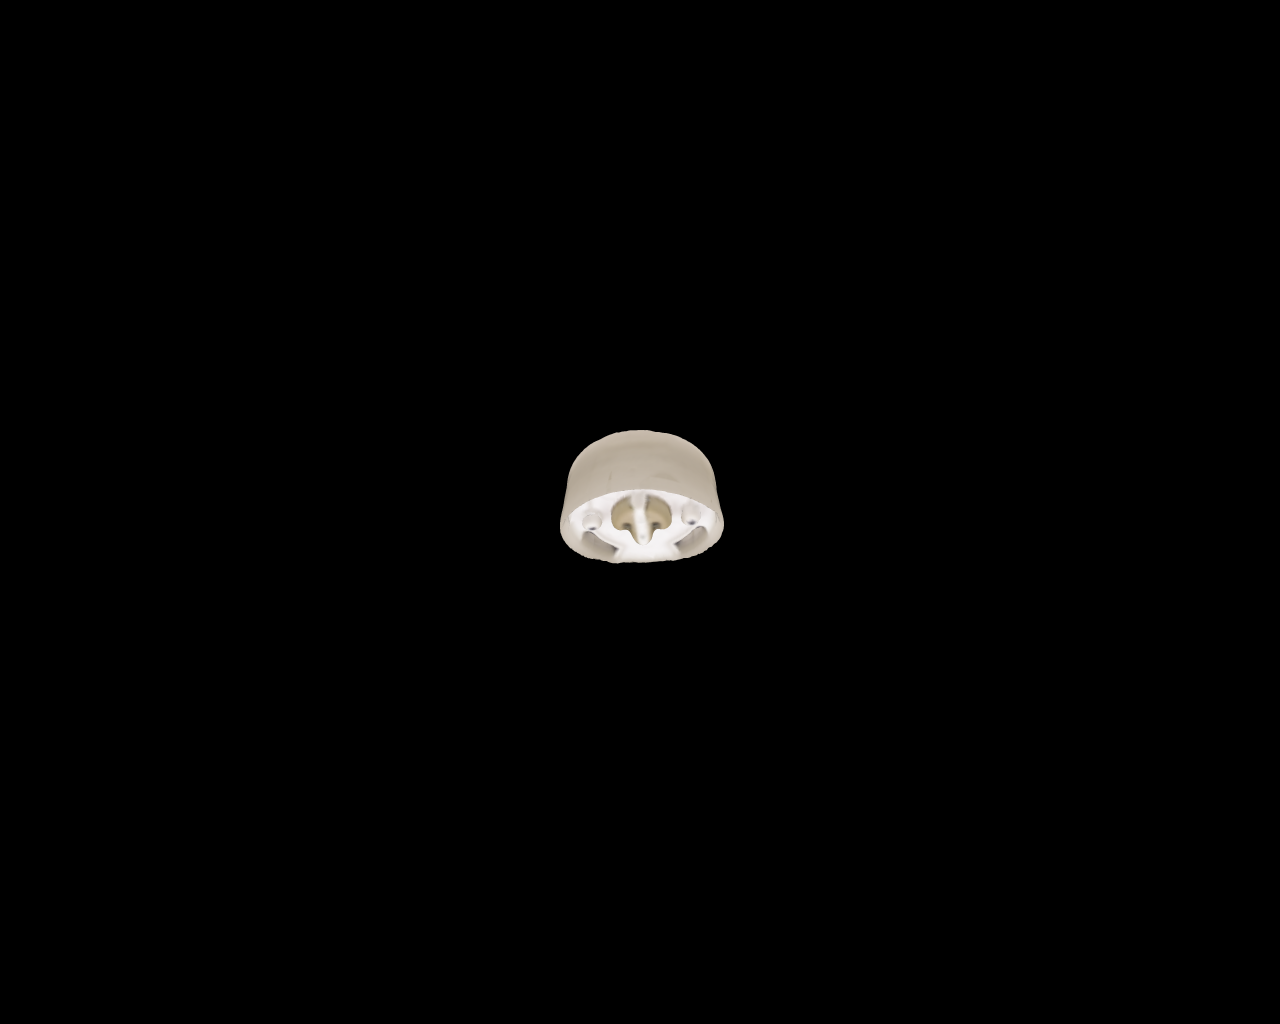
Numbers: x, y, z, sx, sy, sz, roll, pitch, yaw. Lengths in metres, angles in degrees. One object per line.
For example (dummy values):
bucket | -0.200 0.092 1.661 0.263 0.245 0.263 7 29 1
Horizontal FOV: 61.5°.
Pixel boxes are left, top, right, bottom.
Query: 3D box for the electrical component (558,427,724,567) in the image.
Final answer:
electrical component | 0.001 -0.003 0.650 0.099 0.064 0.099 0 -41 0
